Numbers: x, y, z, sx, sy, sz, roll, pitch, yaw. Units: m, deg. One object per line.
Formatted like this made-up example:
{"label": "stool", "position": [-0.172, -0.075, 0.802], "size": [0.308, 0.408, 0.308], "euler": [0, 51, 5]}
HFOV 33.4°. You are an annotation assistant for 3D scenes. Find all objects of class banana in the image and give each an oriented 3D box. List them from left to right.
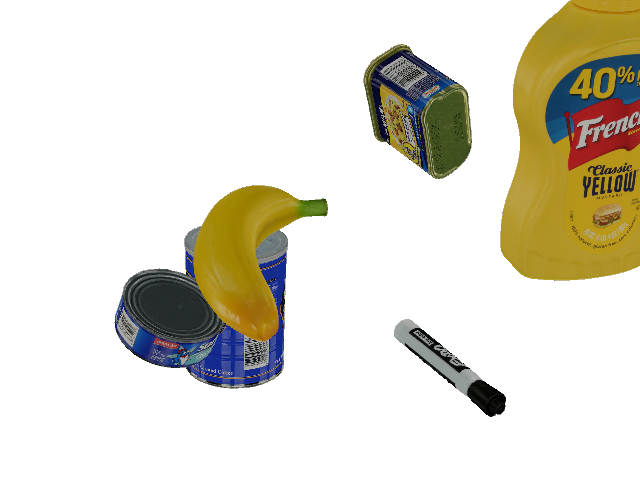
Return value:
{"label": "banana", "position": [-0.043, 0.003, 0.651], "size": [0.070, 0.037, 0.197], "euler": [1, 24, 9]}

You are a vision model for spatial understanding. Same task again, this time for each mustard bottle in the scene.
{"label": "mustard bottle", "position": [0.156, -0.073, 0.604], "size": [0.096, 0.192, 0.058], "euler": [-7, 28, -11]}

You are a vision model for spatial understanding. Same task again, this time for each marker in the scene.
{"label": "marker", "position": [0.094, 0.093, 0.782], "size": [0.020, 0.020, 0.121], "euler": [0, 23, -32]}

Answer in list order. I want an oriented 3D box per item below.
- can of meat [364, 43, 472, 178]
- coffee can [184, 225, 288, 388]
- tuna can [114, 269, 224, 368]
{"label": "can of meat", "position": [0.092, -0.117, 0.985], "size": [0.057, 0.102, 0.084], "euler": [-34, 50, -17]}
{"label": "coffee can", "position": [-0.085, 0.063, 1.078], "size": [0.103, 0.140, 0.103], "euler": [2, 22, -1]}
{"label": "tuna can", "position": [-0.123, 0.064, 0.869], "size": [0.086, 0.034, 0.086], "euler": [17, 33, -12]}
